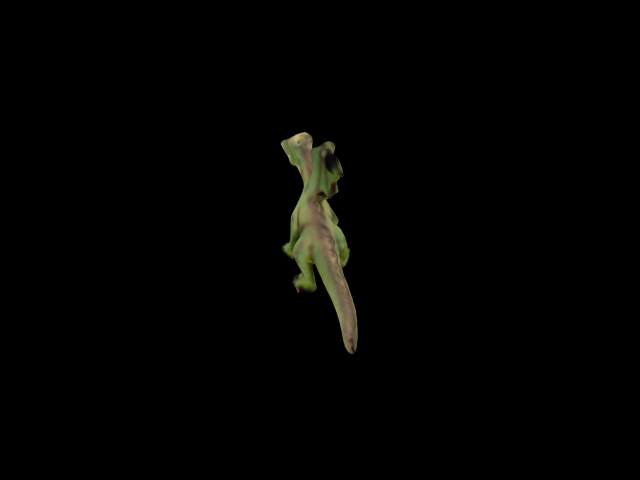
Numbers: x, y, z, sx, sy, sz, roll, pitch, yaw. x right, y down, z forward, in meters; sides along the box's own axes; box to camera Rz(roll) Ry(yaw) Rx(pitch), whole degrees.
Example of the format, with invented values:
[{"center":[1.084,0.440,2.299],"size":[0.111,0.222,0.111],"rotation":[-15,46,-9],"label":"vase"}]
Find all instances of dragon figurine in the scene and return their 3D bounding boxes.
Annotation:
[{"center":[0.003,-0.043,0.850],"size":[0.122,0.237,0.419],"rotation":[-11,40,-13],"label":"dragon figurine"}]
